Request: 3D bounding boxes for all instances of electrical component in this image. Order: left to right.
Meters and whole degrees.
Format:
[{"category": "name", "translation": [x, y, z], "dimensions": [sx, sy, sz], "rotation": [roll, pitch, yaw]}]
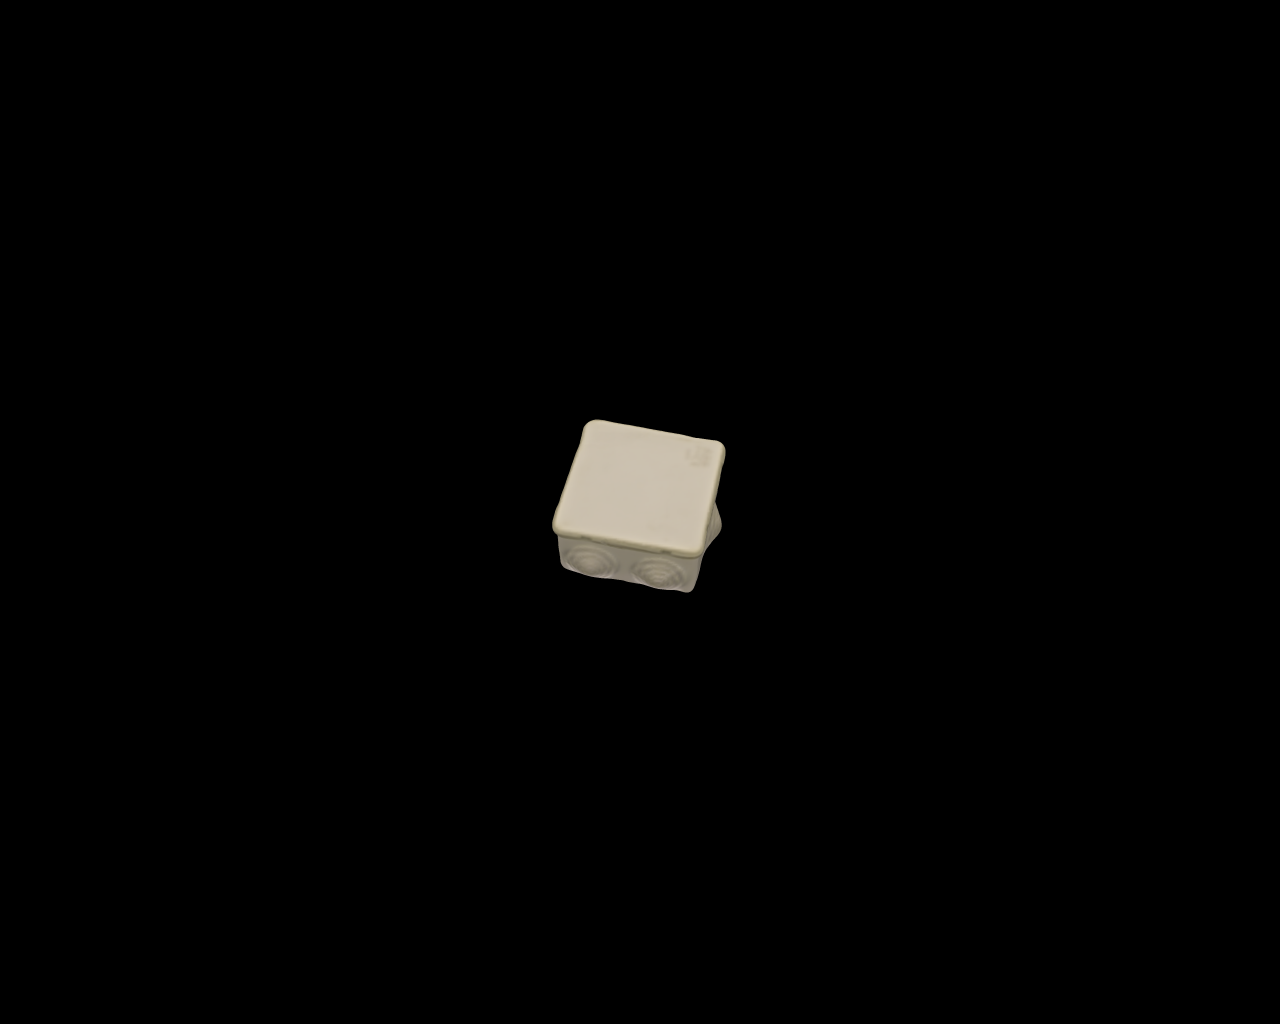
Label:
[{"category": "electrical component", "translation": [0.001, -0.003, 0.650], "dimensions": [0.100, 0.100, 0.048], "rotation": [10, -36, 8]}]
